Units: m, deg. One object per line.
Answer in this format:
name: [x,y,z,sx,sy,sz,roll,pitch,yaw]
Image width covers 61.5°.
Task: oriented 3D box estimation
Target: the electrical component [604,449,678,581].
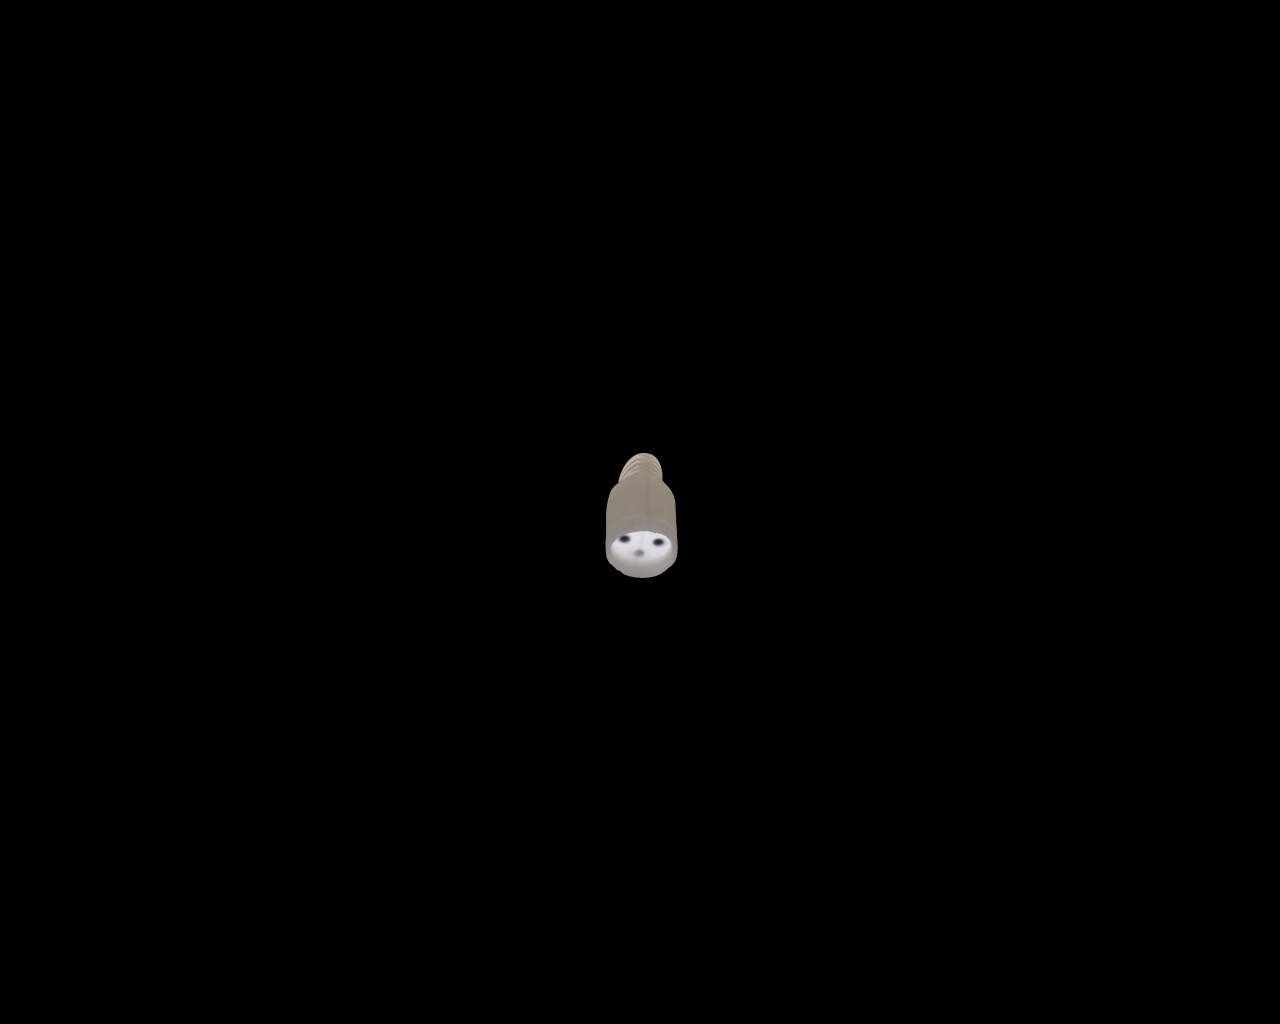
electrical component: [0.001,-0.003,0.650,0.043,0.043,0.081,0,44,0]
